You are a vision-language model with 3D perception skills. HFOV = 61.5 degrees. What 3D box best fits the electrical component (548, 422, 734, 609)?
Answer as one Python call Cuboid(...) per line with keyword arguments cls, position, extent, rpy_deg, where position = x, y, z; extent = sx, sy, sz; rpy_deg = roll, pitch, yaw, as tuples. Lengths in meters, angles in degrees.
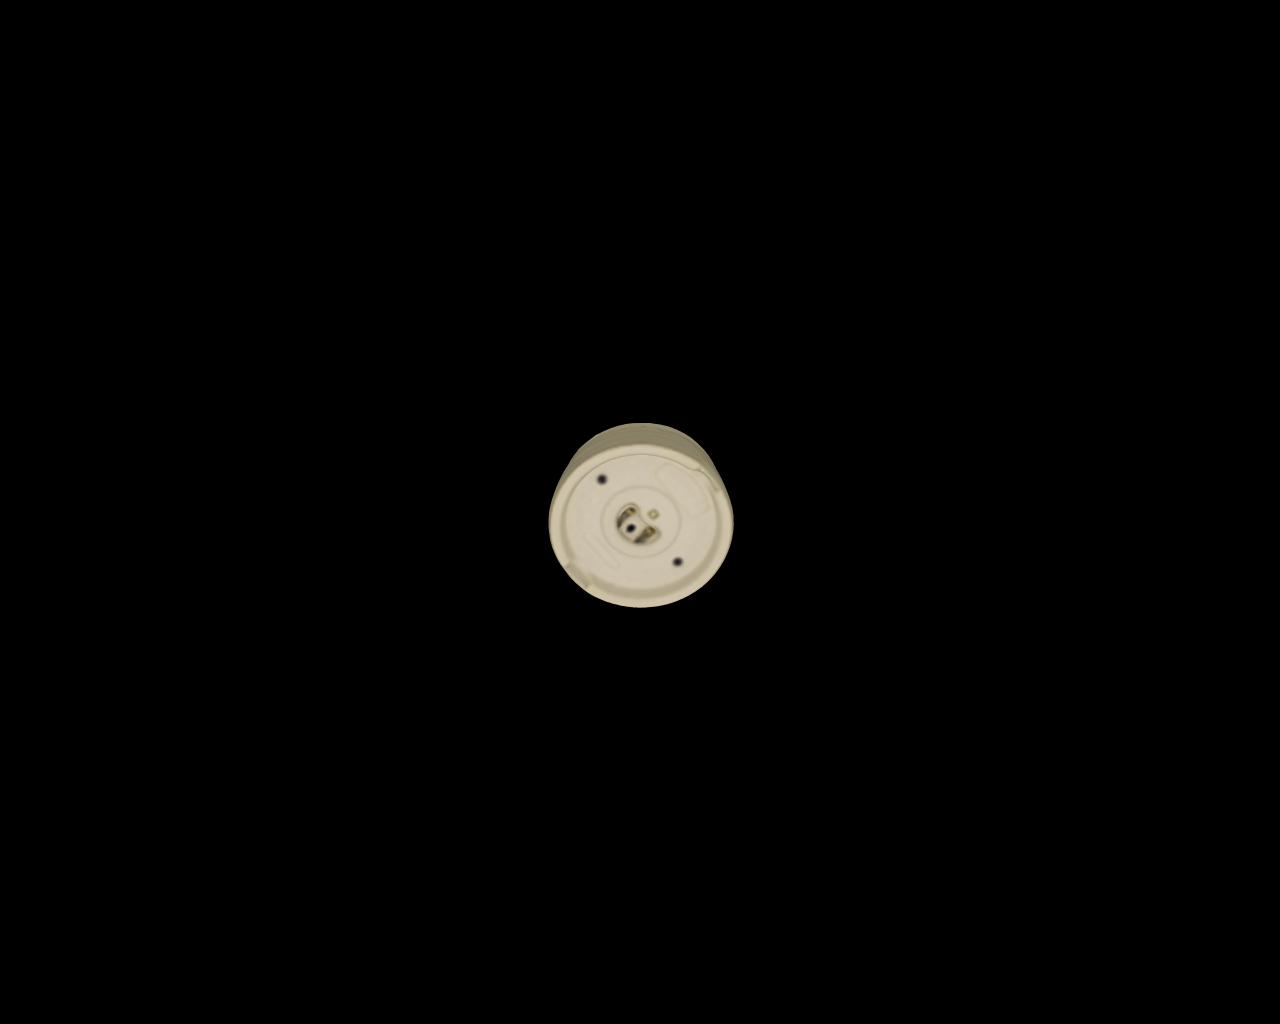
Cuboid(cls="electrical component", position=(0.001, -0.003, 0.650), extent=(0.108, 0.108, 0.060), rpy_deg=(0, 25, 0))
